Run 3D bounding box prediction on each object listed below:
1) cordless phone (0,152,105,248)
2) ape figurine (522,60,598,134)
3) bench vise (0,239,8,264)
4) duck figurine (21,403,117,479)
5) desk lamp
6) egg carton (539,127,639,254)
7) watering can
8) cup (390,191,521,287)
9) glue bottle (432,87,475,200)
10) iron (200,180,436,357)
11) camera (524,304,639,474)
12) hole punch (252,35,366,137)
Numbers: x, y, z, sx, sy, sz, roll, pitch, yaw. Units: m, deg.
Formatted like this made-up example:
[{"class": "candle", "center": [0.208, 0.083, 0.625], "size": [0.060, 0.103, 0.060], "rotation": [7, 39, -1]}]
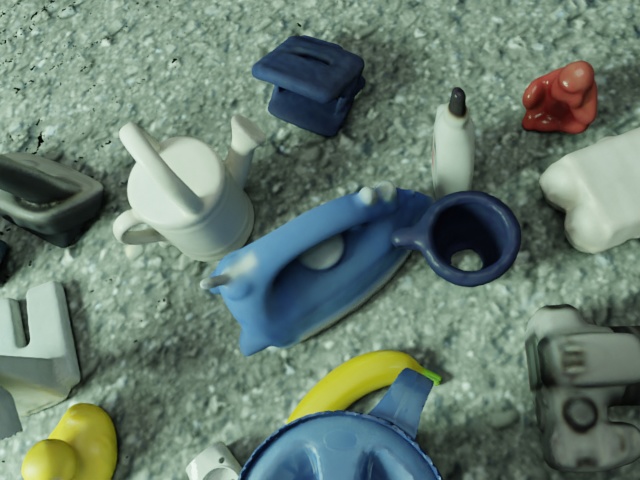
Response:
[{"class": "cordless phone", "center": [-0.340, -0.074, 0.620], "size": [0.147, 0.185, 0.094], "rotation": [20, 75, 15]}, {"class": "ape figurine", "center": [0.259, -0.154, 0.601], "size": [0.076, 0.092, 0.077], "rotation": [-38, 69, -5]}, {"class": "bench vise", "center": [-0.460, -0.023, 0.603], "size": [0.207, 0.220, 0.121], "rotation": [-6, 70, 7]}, {"class": "duck figurine", "center": [-0.250, 0.212, 0.559], "size": [0.077, 0.086, 0.104], "rotation": [4, 72, 11]}, {"class": "desk lamp", "center": [-0.330, 0.122, 0.535], "size": [0.118, 0.214, 0.203], "rotation": [-22, 69, 2]}, {"class": "egg carton", "center": [0.304, -0.052, 0.570], "size": [0.150, 0.069, 0.107], "rotation": [-21, 69, 1]}, {"class": "watering can", "center": [-0.134, -0.059, 0.577], "size": [0.100, 0.194, 0.173], "rotation": [30, 78, 18]}, {"class": "cup", "center": [0.130, 0.010, 0.563], "size": [0.117, 0.095, 0.092], "rotation": [0, 71, 9]}, {"class": "glue bottle", "center": [0.130, -0.097, 0.558], "size": [0.037, 0.173, 0.078], "rotation": [-7, 70, 7]}, {"class": "iron", "center": [0.005, 0.002, 0.561], "size": [0.258, 0.141, 0.118], "rotation": [-32, 69, -3]}, {"class": "camera", "center": [0.259, 0.125, 0.498], "size": [0.136, 0.101, 0.143], "rotation": [-5, 70, 8]}, {"class": "hole punch", "center": [-0.012, -0.191, 0.658], "size": [0.108, 0.091, 0.101], "rotation": [24, 76, 16]}]
